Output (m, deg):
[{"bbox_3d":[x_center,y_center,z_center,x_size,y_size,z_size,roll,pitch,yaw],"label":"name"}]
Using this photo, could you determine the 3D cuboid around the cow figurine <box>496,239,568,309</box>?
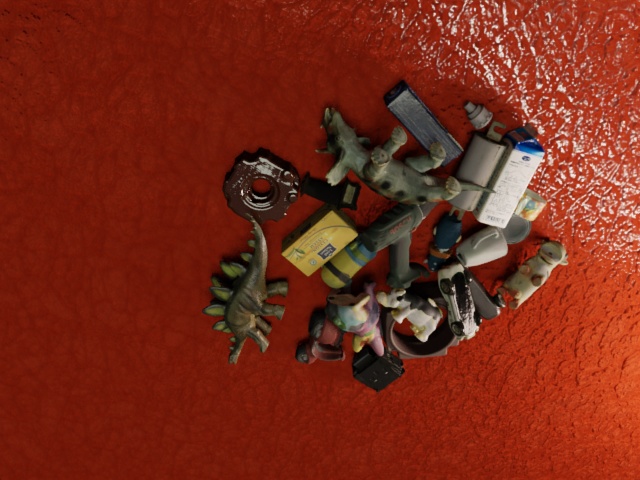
[{"bbox_3d":[0.546,0.076,1.354,0.085,0.127,0.194,44,133,18],"label":"cow figurine"}]

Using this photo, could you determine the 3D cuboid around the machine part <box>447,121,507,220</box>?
[{"bbox_3d":[0.353,-0.155,1.226,0.079,0.079,0.243,13,119,-10],"label":"machine part"}]

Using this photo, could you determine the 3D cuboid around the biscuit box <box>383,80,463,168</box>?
[{"bbox_3d":[0.225,-0.252,1.173,0.063,0.059,0.202,-39,115,20],"label":"biscuit box"}]

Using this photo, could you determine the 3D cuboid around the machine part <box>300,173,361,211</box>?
[{"bbox_3d":[0.024,-0.113,1.241,0.139,0.084,0.039,13,153,0],"label":"machine part"}]

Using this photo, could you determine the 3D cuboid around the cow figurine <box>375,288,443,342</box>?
[{"bbox_3d":[0.219,0.162,1.316,0.167,0.068,0.098,40,97,-11],"label":"cow figurine"}]

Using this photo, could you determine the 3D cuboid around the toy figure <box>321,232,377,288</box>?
[{"bbox_3d":[0.076,0.043,1.317,0.180,0.089,0.082,-39,109,18],"label":"toy figure"}]

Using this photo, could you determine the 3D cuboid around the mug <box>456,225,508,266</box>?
[{"bbox_3d":[0.389,0.017,1.301,0.107,0.081,0.109,-26,157,-5],"label":"mug"}]

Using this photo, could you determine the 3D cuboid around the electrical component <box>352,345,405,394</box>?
[{"bbox_3d":[0.157,0.359,1.522,0.134,0.058,0.115,38,109,-22],"label":"electrical component"}]

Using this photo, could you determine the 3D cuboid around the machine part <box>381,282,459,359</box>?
[{"bbox_3d":[0.268,0.216,1.430,0.201,0.087,0.201,-5,121,-1],"label":"machine part"}]

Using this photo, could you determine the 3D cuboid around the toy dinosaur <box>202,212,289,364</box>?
[{"bbox_3d":[-0.183,0.141,1.349,0.198,0.105,0.470,15,120,-11],"label":"toy dinosaur"}]

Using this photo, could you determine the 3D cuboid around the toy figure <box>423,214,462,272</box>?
[{"bbox_3d":[0.306,0.011,1.329,0.058,0.064,0.154,-18,135,-39],"label":"toy figure"}]

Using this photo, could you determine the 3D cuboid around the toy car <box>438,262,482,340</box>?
[{"bbox_3d":[0.346,0.153,1.333,0.073,0.056,0.201,-24,105,-22],"label":"toy car"}]

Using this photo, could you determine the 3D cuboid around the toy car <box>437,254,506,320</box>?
[{"bbox_3d":[0.387,0.119,1.377,0.089,0.053,0.202,-39,92,30],"label":"toy car"}]

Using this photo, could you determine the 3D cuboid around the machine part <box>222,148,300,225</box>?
[{"bbox_3d":[-0.136,-0.119,1.234,0.179,0.056,0.179,-1,120,-1],"label":"machine part"}]

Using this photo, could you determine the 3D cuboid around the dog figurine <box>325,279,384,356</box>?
[{"bbox_3d":[0.099,0.215,1.372,0.109,0.191,0.219,0,116,28],"label":"dog figurine"}]

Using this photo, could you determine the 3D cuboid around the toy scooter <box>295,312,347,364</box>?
[{"bbox_3d":[0.021,0.274,1.457,0.135,0.075,0.183,17,121,-12],"label":"toy scooter"}]

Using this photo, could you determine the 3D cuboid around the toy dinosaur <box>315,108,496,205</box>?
[{"bbox_3d":[0.170,-0.141,1.178,0.405,0.131,0.192,26,157,-19],"label":"toy dinosaur"}]

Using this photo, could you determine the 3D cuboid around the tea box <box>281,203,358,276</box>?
[{"bbox_3d":[-0.003,-0.004,1.299,0.098,0.068,0.169,40,109,-22],"label":"tea box"}]

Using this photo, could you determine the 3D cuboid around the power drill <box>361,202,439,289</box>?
[{"bbox_3d":[0.213,0.002,1.279,0.232,0.086,0.207,-27,129,-21],"label":"power drill"}]
